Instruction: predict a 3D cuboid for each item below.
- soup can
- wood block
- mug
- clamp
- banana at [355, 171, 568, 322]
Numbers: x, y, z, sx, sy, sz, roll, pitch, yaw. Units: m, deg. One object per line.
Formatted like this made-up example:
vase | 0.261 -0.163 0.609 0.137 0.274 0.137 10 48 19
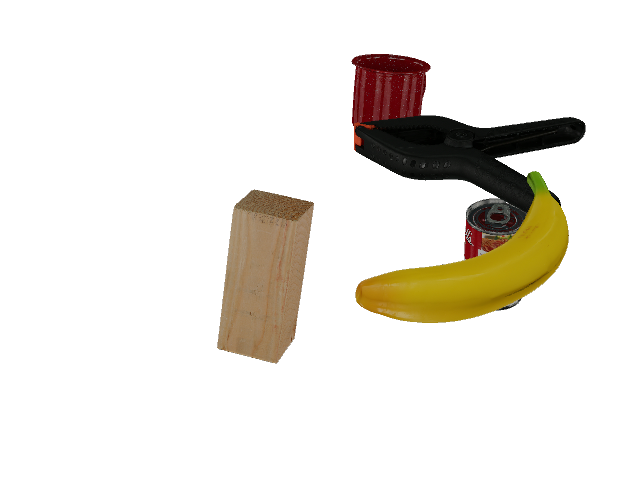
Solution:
soup can | 0.188 0.015 1.143 0.068 0.102 0.068 -2 34 1
wood block | -0.075 0.047 1.446 0.090 0.206 0.090 13 21 10
mug | 0.088 -0.175 1.279 0.093 0.081 0.117 20 27 33
clamp | 0.135 -0.084 0.968 0.210 0.036 0.164 14 35 22
banana | 0.110 0.016 0.712 0.070 0.037 0.197 36 46 29
